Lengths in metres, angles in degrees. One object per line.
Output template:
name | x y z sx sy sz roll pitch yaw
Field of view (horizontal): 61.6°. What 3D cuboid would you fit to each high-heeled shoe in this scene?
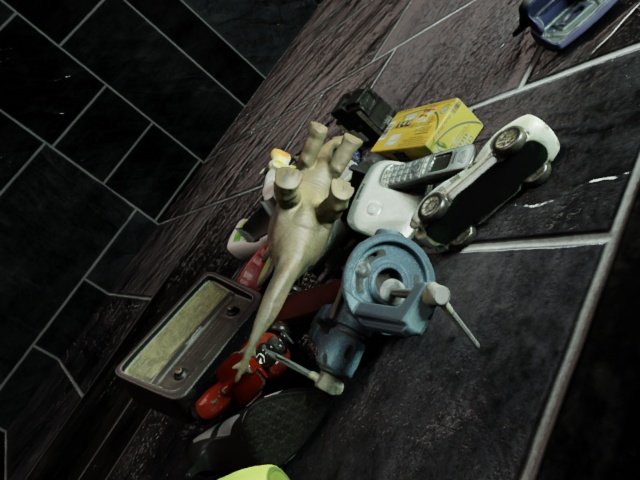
high-heeled shoe | -0.080 0.257 0.733 0.249 0.086 0.145 -28 -7 7

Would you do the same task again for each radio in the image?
radio | -0.189 0.162 0.845 0.131 0.073 0.229 16 49 26

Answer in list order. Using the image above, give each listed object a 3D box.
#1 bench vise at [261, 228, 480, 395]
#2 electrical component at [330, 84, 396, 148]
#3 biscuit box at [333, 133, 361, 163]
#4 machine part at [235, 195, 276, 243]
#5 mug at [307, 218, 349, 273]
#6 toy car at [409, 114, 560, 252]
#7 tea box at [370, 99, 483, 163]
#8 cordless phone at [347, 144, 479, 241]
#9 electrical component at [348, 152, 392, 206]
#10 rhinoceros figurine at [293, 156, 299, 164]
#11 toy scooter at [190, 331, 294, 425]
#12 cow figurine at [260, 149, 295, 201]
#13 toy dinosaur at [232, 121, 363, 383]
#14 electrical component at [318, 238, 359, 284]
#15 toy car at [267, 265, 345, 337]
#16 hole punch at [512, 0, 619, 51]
bench vise | 0.065 0.082 0.618 0.223 0.129 0.241 -52 12 -16
electrical component | 0.090 -0.250 1.103 0.058 0.114 0.134 -55 24 -15
biscuit box | -0.001 -0.144 1.180 0.203 0.062 0.059 -37 25 29
machine part | -0.110 -0.036 1.088 0.139 0.084 0.039 -29 13 36
mug | -0.002 -0.003 0.938 0.107 0.080 0.110 -42 15 2
toy car | 0.198 -0.063 0.656 0.201 0.073 0.056 -43 27 18
tea box | 0.169 -0.163 0.877 0.098 0.068 0.170 -55 23 -8
cordless phone | 0.137 -0.061 0.763 0.184 0.088 0.146 -15 40 49
electrical component | 0.080 -0.081 0.910 0.048 0.119 0.075 23 39 27
rhinoceros figurine | -0.015 -0.111 1.055 0.073 0.112 0.190 2 11 15
toy scooter | -0.095 0.180 0.758 0.184 0.075 0.135 -35 -13 -47
cow figurine | -0.090 -0.120 1.152 0.098 0.068 0.167 -55 27 32
toy dinosaur | -0.027 -0.020 0.778 0.471 0.105 0.198 -65 -3 -48
electrical component | 0.035 0.039 0.877 0.094 0.021 0.063 -49 22 -1
toy car | -0.006 0.100 0.819 0.202 0.053 0.089 -23 42 42
hole punch | 0.362 -0.338 0.785 0.142 0.092 0.116 -45 -7 21
